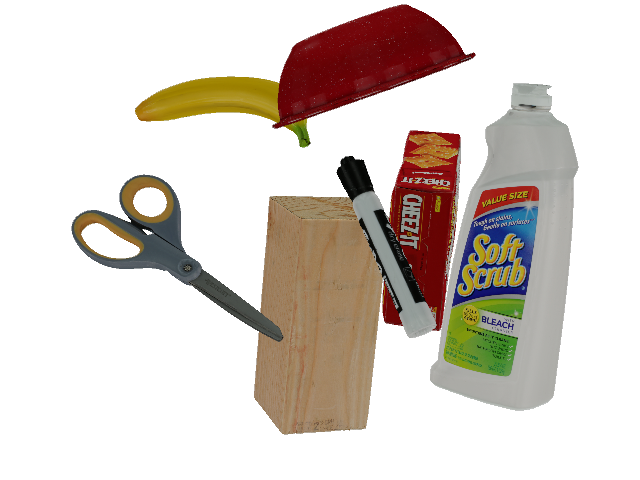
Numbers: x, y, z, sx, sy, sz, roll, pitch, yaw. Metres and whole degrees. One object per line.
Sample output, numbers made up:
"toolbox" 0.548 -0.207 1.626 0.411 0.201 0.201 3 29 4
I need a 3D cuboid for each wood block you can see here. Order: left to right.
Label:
"wood block" -0.001 0.068 1.011 0.090 0.206 0.091 0 15 -21

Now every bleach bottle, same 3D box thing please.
"bleach bottle" 0.149 0.001 0.849 0.103 0.251 0.067 13 15 40

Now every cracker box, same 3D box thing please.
"cracker box" 0.118 -0.019 1.221 0.072 0.164 0.213 6 22 8

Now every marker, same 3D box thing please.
"marker" 0.038 0.001 0.651 0.020 0.121 0.020 -20 -19 -7

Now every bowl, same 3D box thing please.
"bowl" 0.031 -0.136 0.803 0.162 0.055 0.162 -20 7 2

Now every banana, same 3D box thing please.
"banana" -0.093 -0.141 1.098 0.198 0.037 0.069 9 47 20

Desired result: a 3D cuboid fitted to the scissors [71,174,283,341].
"scissors" -0.100 0.006 0.837 0.202 0.096 0.016 19 -28 17
